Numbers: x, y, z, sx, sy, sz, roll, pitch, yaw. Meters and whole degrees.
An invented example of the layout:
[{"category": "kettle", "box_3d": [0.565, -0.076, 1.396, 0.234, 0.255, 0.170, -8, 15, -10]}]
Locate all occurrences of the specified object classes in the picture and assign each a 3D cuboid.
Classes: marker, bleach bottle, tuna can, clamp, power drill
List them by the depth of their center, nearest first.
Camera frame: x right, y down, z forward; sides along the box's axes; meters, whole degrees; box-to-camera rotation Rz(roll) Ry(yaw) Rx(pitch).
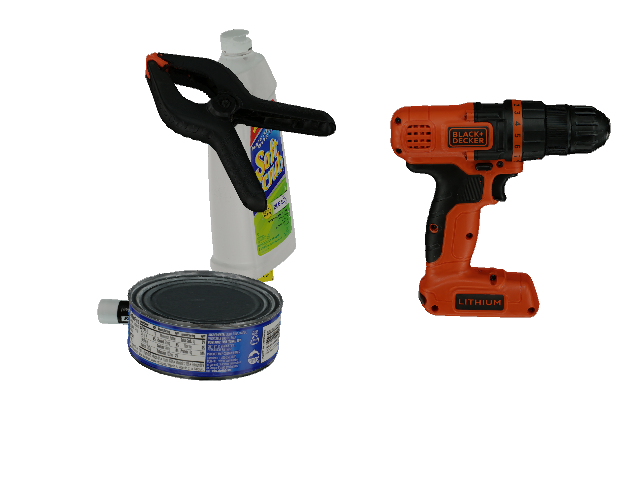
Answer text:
[{"category": "tuna can", "box_3d": [-0.064, 0.046, 0.595, 0.086, 0.034, 0.086, 4, 17, -2]}, {"category": "marker", "box_3d": [-0.106, 0.055, 0.798, 0.121, 0.020, 0.020, 2, 0, 8]}, {"category": "clamp", "box_3d": [-0.073, -0.111, 0.921, 0.120, 0.171, 0.039, -39, -12, -35]}, {"category": "power drill", "box_3d": [0.154, -0.029, 0.925, 0.184, 0.188, 0.057, 1, 15, 9]}, {"category": "bleach bottle", "box_3d": [-0.080, -0.091, 1.111, 0.068, 0.251, 0.102, 12, 30, 31]}]

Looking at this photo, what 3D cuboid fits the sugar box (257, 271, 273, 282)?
[{"category": "sugar box", "box_3d": [-0.091, -0.043, 1.326, 0.048, 0.176, 0.093, -10, 25, -14]}]
